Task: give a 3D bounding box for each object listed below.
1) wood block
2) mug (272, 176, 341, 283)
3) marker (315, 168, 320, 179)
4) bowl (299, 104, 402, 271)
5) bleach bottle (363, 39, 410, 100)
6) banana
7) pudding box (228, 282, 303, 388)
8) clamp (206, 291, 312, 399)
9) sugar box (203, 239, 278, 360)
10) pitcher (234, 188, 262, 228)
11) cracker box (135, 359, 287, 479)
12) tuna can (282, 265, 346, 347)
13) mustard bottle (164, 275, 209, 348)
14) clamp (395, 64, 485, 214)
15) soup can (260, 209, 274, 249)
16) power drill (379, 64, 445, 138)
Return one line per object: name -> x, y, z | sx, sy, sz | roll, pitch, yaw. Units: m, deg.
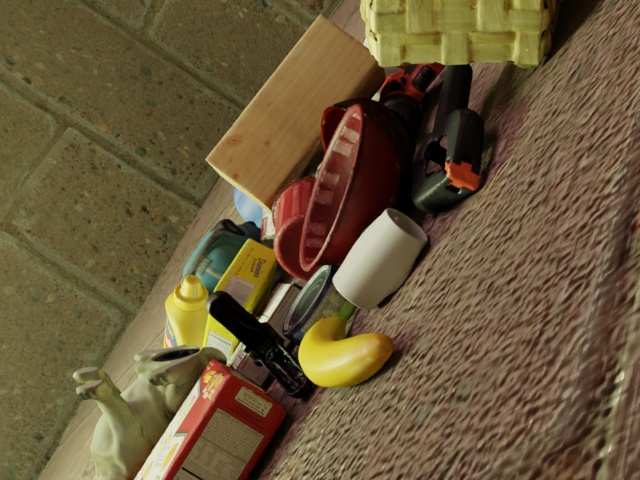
wood block -> -0.024, -0.137, 1.204 | 0.206, 0.090, 0.091 | -52, -9, -3
mug -> -0.007, 0.001, 1.129 | 0.081, 0.093, 0.117 | -88, 2, -63
marker -> 0.028, -0.041, 1.080 | 0.020, 0.020, 0.121 | -54, 42, 11
bowl -> 0.033, -0.041, 0.984 | 0.162, 0.055, 0.162 | -164, 90, -79
bleach bottle -> 0.106, -0.243, 1.361 | 0.068, 0.102, 0.250 | -25, 39, 55
banana -> 0.014, 0.087, 0.858 | 0.069, 0.037, 0.198 | -58, 10, 1
pudding box -> -0.050, 0.099, 1.129 | 0.113, 0.039, 0.090 | -58, 8, -6
clamp -> -0.047, 0.104, 0.992 | 0.039, 0.120, 0.171 | -39, -13, -1
sugar box -> -0.093, 0.088, 1.208 | 0.093, 0.048, 0.176 | -59, -11, -35
pitcher -> -0.011, -0.119, 1.438 | 0.243, 0.149, 0.145 | -53, 25, 37
cracker box -> -0.120, 0.221, 0.977 | 0.213, 0.072, 0.164 | -58, 9, -7
tuna can -> 0.000, 0.063, 1.011 | 0.086, 0.033, 0.086 | -54, 10, 14
mustard bottle -> -0.163, 0.120, 1.303 | 0.096, 0.058, 0.192 | -109, 23, -48
clamp -> 0.101, -0.067, 0.938 | 0.165, 0.036, 0.210 | -62, 10, 18
soup can -> -0.037, -0.043, 1.334 | 0.069, 0.068, 0.102 | 147, 130, -67
power drill -> 0.126, -0.196, 1.176 | 0.188, 0.057, 0.184 | -51, 12, 23
